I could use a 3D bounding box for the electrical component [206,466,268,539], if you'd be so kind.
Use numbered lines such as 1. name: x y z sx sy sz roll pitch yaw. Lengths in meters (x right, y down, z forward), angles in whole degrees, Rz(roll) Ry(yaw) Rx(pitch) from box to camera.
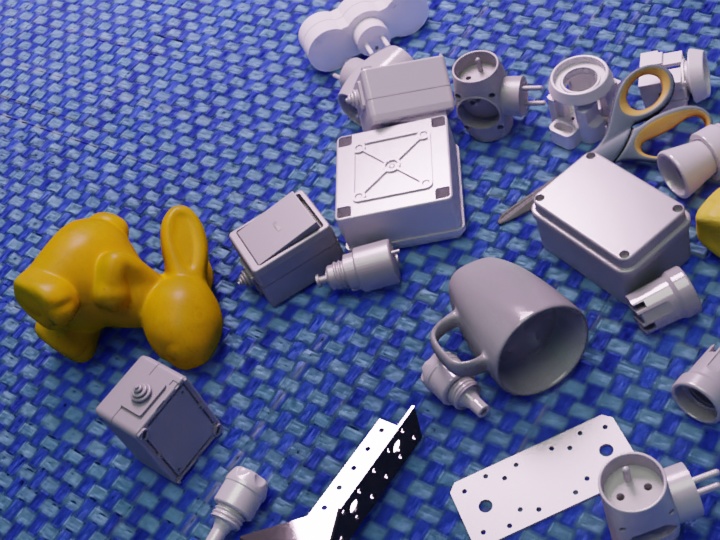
1. electrical component: -0.098 0.184 0.828 0.035 0.035 0.061 16 62 31

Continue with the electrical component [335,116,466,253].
1. electrical component: 0.036 -0.077 0.976 0.109 0.056 0.108 -10 50 13

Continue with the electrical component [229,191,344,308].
1. electrical component: -0.072 -0.018 0.966 0.096 0.061 0.061 -32 48 -6

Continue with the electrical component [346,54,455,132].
1. electrical component: 0.035 -0.160 1.019 0.096 0.062 0.061 -12 86 -9

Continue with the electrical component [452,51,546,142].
1. electrical component: 0.131 -0.160 0.993 0.079 0.077 0.044 3 53 23

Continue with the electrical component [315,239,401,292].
1. electrical component: 0.000 0.000 0.937 0.078 0.040 0.040 -15 49 9

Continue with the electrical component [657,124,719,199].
1. electrical component: 0.285 -0.092 0.901 0.055 0.045 0.045 -29 48 -5

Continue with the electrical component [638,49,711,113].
1. electrical component: 0.284 -0.171 0.967 0.055 0.048 0.066 -6 50 26

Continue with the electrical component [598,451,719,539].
1. electrical component: 0.201 0.151 0.712 0.079 0.077 0.043 -21 48 4

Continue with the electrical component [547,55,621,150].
1. electrical component: 0.203 -0.157 0.977 0.078 0.057 0.058 -44 51 -16

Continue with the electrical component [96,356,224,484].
1. electrical component: -0.166 0.116 0.868 0.061 0.096 0.061 22 63 34

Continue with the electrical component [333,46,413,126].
1. electrical component: 0.006 -0.191 1.090 0.079 0.043 0.077 30 68 36

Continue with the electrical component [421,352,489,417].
1. electrical component: 0.077 0.092 0.837 0.035 0.035 0.061 -38 51 -12

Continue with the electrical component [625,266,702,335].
1. electrical component: 0.233 0.025 0.829 0.046 0.040 0.040 -27 48 5

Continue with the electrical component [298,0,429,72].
1. electrical component: 0.009 -0.250 1.131 0.138 0.052 0.073 -26 48 -1

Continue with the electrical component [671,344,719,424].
1. electrical component: 0.254 0.081 0.775 0.040 0.040 0.046 28 60 36

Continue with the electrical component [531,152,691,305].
1. electrical component: 0.205 -0.036 0.877 0.078 0.057 0.113 -39 49 -12
